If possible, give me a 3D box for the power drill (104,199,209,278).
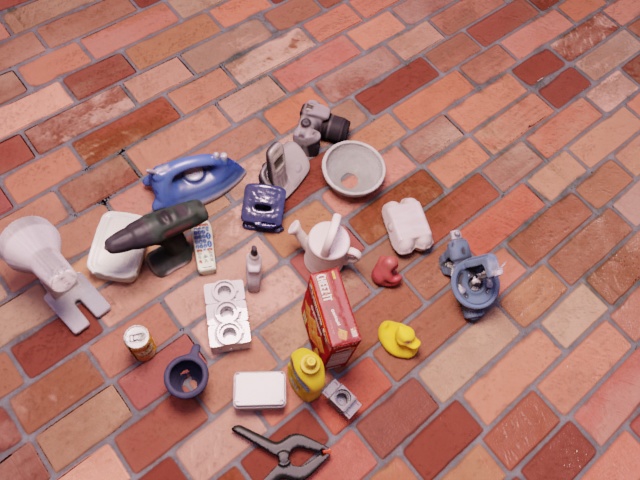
[{"bbox_3d":[-0.355,0.002,1.285,0.230,0.208,0.075,-32,72,-20],"label":"power drill"}]

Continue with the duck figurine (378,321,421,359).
[{"bbox_3d":[0.186,0.221,1.317,0.104,0.086,0.078,37,66,11],"label":"duck figurine"}]

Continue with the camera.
[{"bbox_3d":[0.008,-0.301,1.536,0.137,0.101,0.143,16,64,1],"label":"camera"}]

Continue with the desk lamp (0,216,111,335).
[{"bbox_3d":[-0.563,0.071,1.222,0.203,0.213,0.118,42,67,13],"label":"desk lamp"}]

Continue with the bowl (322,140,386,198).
[{"bbox_3d":[0.084,-0.174,1.499,0.167,0.075,0.167,3,64,-6],"label":"bowl"}]

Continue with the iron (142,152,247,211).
[{"bbox_3d":[-0.304,-0.167,1.410,0.259,0.141,0.118,-21,69,-16],"label":"iron"}]

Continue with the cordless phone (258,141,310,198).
[{"bbox_3d":[-0.087,-0.200,1.428,0.094,0.185,0.148,31,65,8],"label":"cordless phone"}]

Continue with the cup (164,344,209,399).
[{"bbox_3d":[-0.277,0.287,1.222,0.091,0.095,0.118,13,64,-1],"label":"cup"}]

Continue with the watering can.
[{"bbox_3d":[0.012,0.007,1.337,0.173,0.194,0.101,1,64,-7],"label":"watering can"}]

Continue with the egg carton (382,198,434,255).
[{"bbox_3d":[0.219,-0.035,1.453,0.107,0.069,0.150,-12,67,-13],"label":"egg carton"}]

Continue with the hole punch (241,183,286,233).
[{"bbox_3d":[-0.138,-0.078,1.416,0.108,0.091,0.101,7,64,-4],"label":"hole punch"}]

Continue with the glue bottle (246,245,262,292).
[{"bbox_3d":[-0.150,0.055,1.305,0.037,0.173,0.078,-1,65,-7],"label":"glue bottle"}]

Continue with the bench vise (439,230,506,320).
[{"bbox_3d":[0.346,0.065,1.337,0.122,0.220,0.207,-28,71,-18],"label":"bench vise"}]

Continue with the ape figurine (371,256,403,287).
[{"bbox_3d":[0.165,0.069,1.383,0.076,0.092,0.077,-12,67,-12],"label":"ape figurine"}]
